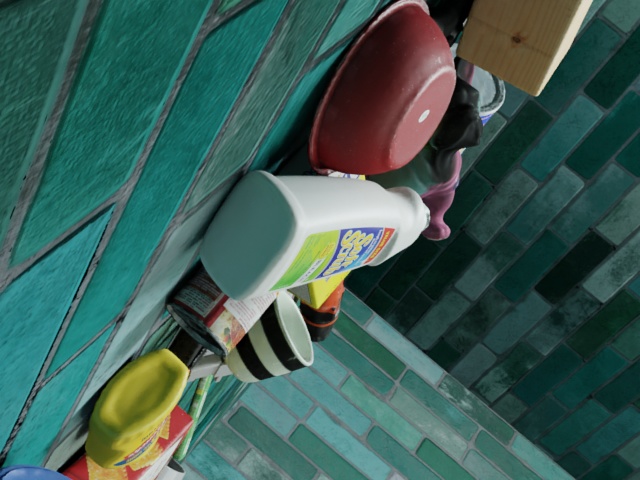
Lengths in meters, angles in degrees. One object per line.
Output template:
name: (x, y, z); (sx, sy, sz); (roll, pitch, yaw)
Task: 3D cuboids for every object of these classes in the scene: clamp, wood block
clamp: (0.106, -0.188, 0.995); (0.171, 0.039, 0.120); (-46, 175, -43)
wood block: (0.199, -0.238, 0.928); (0.090, 0.091, 0.206); (-53, 168, -34)
clamp: (-0.086, 0.046, 1.038); (0.210, 0.036, 0.164); (-53, 175, -14)

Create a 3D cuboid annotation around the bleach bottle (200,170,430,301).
bleach bottle: (0.018, -0.014, 0.882); (0.250, 0.068, 0.103); (-10, 145, -52)

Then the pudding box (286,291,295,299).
pudding box: (-0.061, 0.083, 1.235); (0.090, 0.039, 0.113); (-55, -168, 40)

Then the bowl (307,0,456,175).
bowl: (0.060, -0.109, 0.847); (0.162, 0.055, 0.162); (-48, 160, -24)

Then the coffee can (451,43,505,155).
coffee can: (0.137, -0.146, 1.245); (0.102, 0.103, 0.140); (-47, 174, -40)

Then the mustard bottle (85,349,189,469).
mustard bottle: (-0.179, 0.171, 1.013); (0.096, 0.058, 0.192); (-46, 174, -28)

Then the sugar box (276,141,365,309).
sugar box: (0.002, -0.019, 0.984); (0.093, 0.048, 0.176); (-49, 158, -21)

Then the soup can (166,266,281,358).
soup can: (-0.074, 0.041, 0.918); (0.102, 0.068, 0.068); (-49, 175, -18)

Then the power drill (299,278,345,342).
power drill: (0.024, 0.030, 1.429); (0.184, 0.057, 0.187); (103, 7, -59)

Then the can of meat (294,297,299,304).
can of meat: (-0.063, 0.080, 1.440); (0.102, 0.057, 0.083); (-52, 177, 19)

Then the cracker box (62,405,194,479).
cracker box: (-0.245, 0.275, 1.143); (0.213, 0.072, 0.164); (-43, 171, -51)

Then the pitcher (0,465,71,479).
pitcher: (-0.264, 0.288, 0.790); (0.243, 0.145, 0.149); (-55, -174, 15)
